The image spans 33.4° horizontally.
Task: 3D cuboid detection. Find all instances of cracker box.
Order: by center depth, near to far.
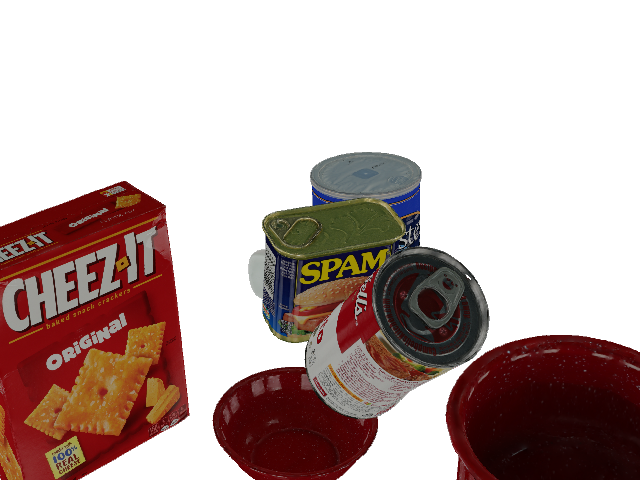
[{"bbox_3d":[-0.194,0.082,0.856,0.163,0.214,0.072,-25,37,-36],"label":"cracker box"}]

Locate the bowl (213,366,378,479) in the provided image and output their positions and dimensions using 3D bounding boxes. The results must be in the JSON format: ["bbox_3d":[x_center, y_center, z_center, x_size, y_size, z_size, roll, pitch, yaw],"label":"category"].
[{"bbox_3d":[-0.024,0.195,1.054,0.162,0.055,0.162,1,32,-1],"label":"bowl"}]

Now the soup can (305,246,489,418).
[{"bbox_3d":[0.040,0.055,0.597,0.068,0.068,0.102,0,-24,-24],"label":"soup can"}]

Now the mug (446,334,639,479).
[{"bbox_3d":[0.103,0.096,0.392,0.117,0.081,0.093,5,36,9],"label":"mug"}]

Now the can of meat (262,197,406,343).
[{"bbox_3d":[0.007,0.023,0.792,0.102,0.084,0.057,-10,37,-20],"label":"can of meat"}]

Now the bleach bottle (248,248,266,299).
[{"bbox_3d":[0.020,-0.005,1.330,0.103,0.068,0.250,16,36,27],"label":"bleach bottle"}]

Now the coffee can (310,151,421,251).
[{"bbox_3d":[0.044,-0.001,1.011,0.103,0.140,0.103,-2,26,1],"label":"coffee can"}]
